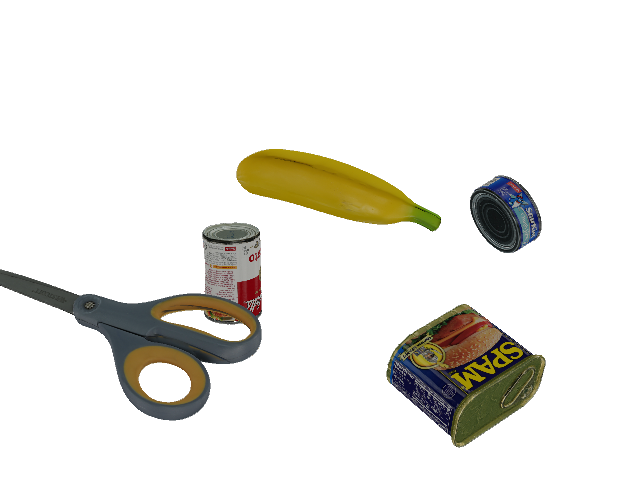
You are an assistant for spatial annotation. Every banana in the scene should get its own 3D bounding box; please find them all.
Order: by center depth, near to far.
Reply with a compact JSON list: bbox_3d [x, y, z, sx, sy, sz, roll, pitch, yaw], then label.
[{"bbox_3d":[-0.008,-0.038,0.783,0.198,0.037,0.069,19,-17,42],"label":"banana"}]

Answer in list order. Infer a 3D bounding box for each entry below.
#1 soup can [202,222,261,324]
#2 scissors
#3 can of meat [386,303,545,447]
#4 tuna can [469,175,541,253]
[{"bbox_3d":[-0.103,0.037,1.236,0.068,0.102,0.068,0,19,0],"label":"soup can"},{"bbox_3d":[-0.136,0.057,0.635,0.202,0.016,0.096,6,45,10],"label":"scissors"},{"bbox_3d":[0.117,0.107,0.870,0.101,0.057,0.084,-26,47,-31],"label":"can of meat"},{"bbox_3d":[0.210,-0.029,1.221,0.033,0.086,0.086,-30,12,-22],"label":"tuna can"}]
